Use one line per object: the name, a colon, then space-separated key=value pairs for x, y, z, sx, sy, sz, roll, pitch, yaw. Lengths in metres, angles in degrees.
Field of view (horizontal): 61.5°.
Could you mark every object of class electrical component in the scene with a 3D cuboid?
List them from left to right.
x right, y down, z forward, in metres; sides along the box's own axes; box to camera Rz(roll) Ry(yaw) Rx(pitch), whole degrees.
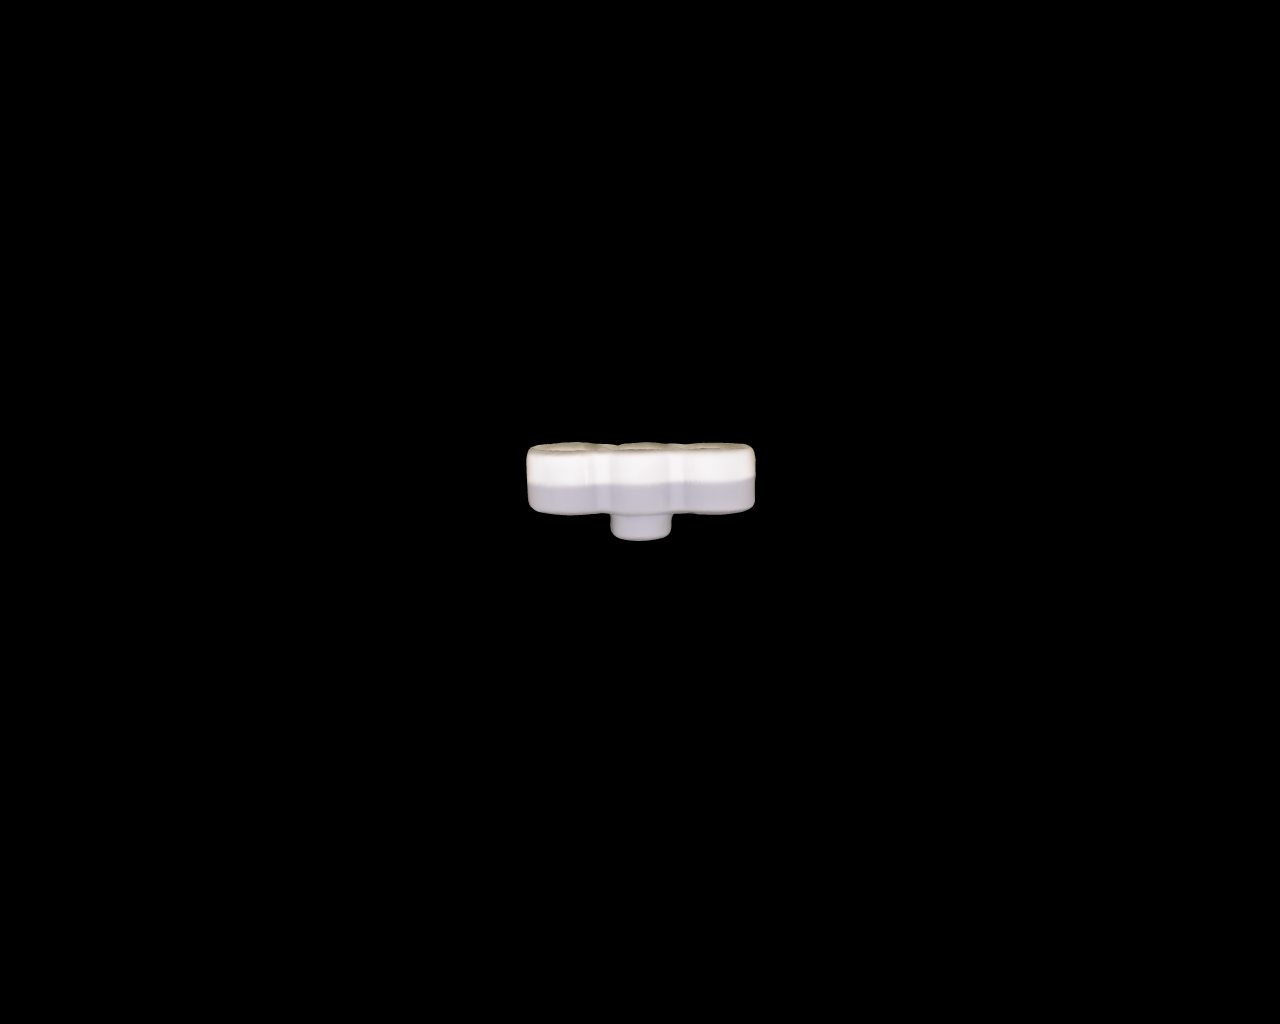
electrical component: x=0.001 y=-0.003 z=0.650 sx=0.138 sy=0.073 sz=0.052 roll=0 pitch=9 yaw=0
